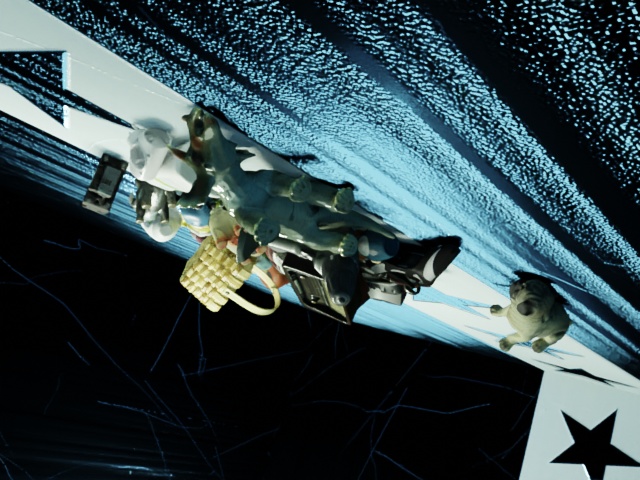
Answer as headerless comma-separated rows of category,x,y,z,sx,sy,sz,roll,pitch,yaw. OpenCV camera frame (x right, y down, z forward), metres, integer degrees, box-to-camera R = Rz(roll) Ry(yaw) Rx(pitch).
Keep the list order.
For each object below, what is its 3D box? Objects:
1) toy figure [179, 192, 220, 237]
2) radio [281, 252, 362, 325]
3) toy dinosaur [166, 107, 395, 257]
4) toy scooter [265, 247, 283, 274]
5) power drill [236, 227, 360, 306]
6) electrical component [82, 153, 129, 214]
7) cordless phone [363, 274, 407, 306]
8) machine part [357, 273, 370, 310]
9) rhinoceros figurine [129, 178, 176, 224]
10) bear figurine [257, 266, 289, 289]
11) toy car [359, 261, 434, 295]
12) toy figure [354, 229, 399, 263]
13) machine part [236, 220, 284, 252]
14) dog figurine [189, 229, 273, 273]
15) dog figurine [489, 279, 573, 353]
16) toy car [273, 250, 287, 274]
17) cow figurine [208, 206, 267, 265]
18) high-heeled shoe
toy figure,-0.258,-0.065,1.173,0.082,0.089,0.180,32,162,9
radio,0.008,0.087,1.098,0.131,0.073,0.229,19,156,19
toy dinosaur,-0.060,-0.056,0.823,0.192,0.131,0.404,27,-177,39
toy scooter,-0.097,0.028,1.344,0.135,0.075,0.183,44,167,43
power drill,-0.033,0.017,0.911,0.207,0.085,0.232,8,-150,7
electrical component,-0.456,-0.117,1.138,0.058,0.115,0.134,21,171,-25
cordless phone,0.127,0.070,1.267,0.147,0.089,0.184,9,155,44
machine part,0.047,0.086,1.275,0.179,0.056,0.179,48,163,20
rhinoceros figurine,-0.361,-0.091,1.140,0.073,0.112,0.190,-7,168,-30
bear figurine,-0.082,0.077,1.567,0.196,0.132,0.120,-10,153,-42
toy car,0.149,0.066,1.152,0.202,0.053,0.089,20,139,-3
toy figure,0.084,0.007,1.011,0.057,0.064,0.155,28,164,-31
machine part,-0.103,-0.032,1.084,0.079,0.079,0.243,14,168,21
dog figurine,-0.233,0.003,1.401,0.192,0.108,0.219,14,166,26
dog figurine,0.433,0.134,1.029,0.172,0.121,0.190,-13,154,-11
toy car,-0.047,0.071,1.236,0.074,0.056,0.201,44,-178,28
cow figurine,-0.173,-0.016,1.165,0.127,0.085,0.194,59,-172,29
high-heeled shoe,0.158,0.017,0.992,0.145,0.086,0.248,44,154,5
